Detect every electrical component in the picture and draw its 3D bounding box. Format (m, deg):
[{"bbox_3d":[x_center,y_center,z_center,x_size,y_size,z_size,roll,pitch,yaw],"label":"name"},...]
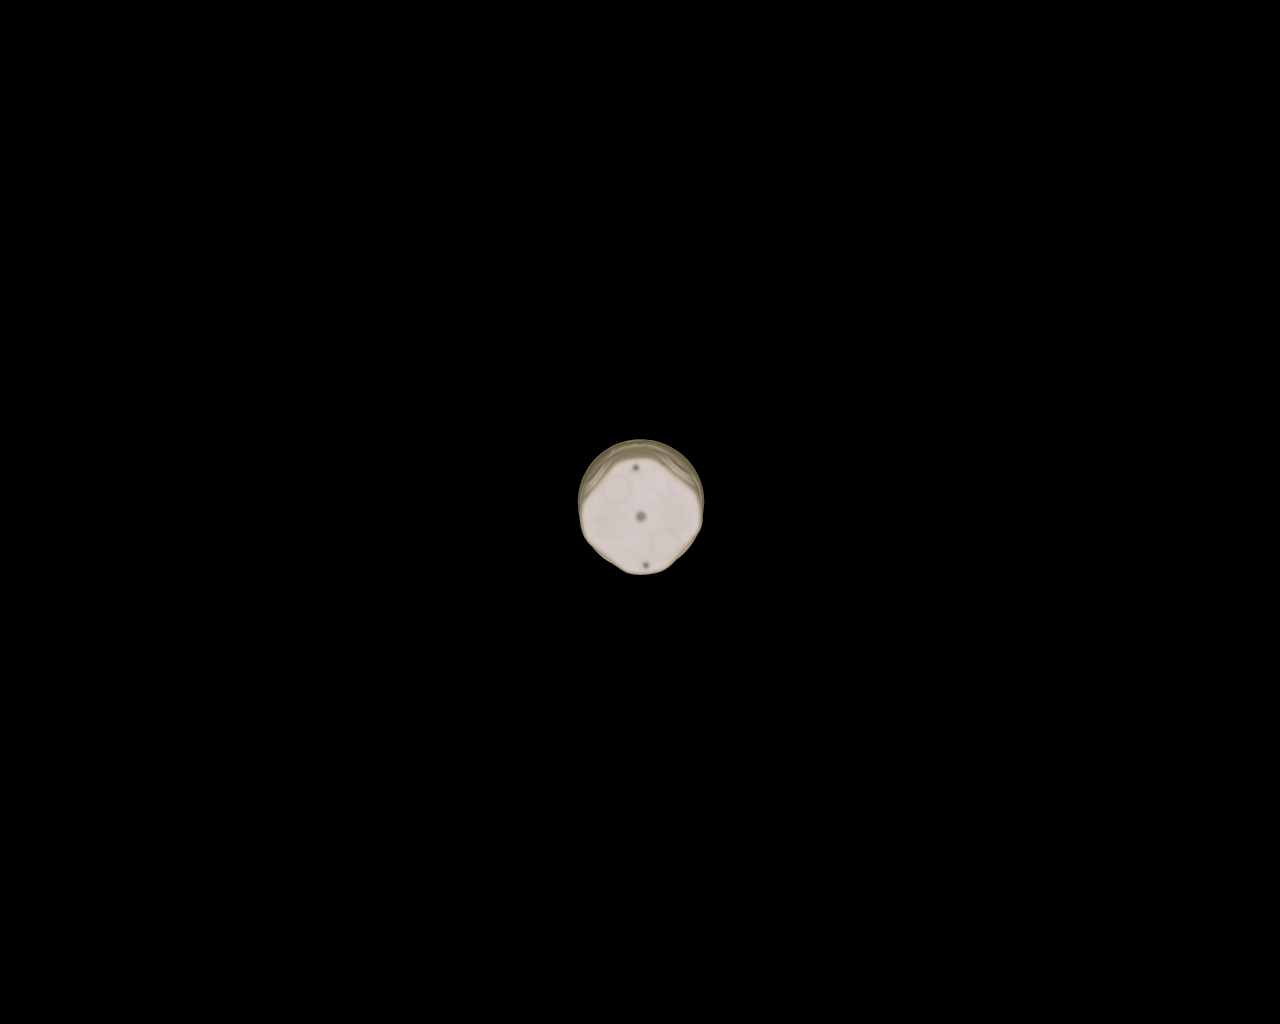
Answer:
[{"bbox_3d":[0.001,-0.003,0.650,0.080,0.080,0.051,0,12,0],"label":"electrical component"}]
